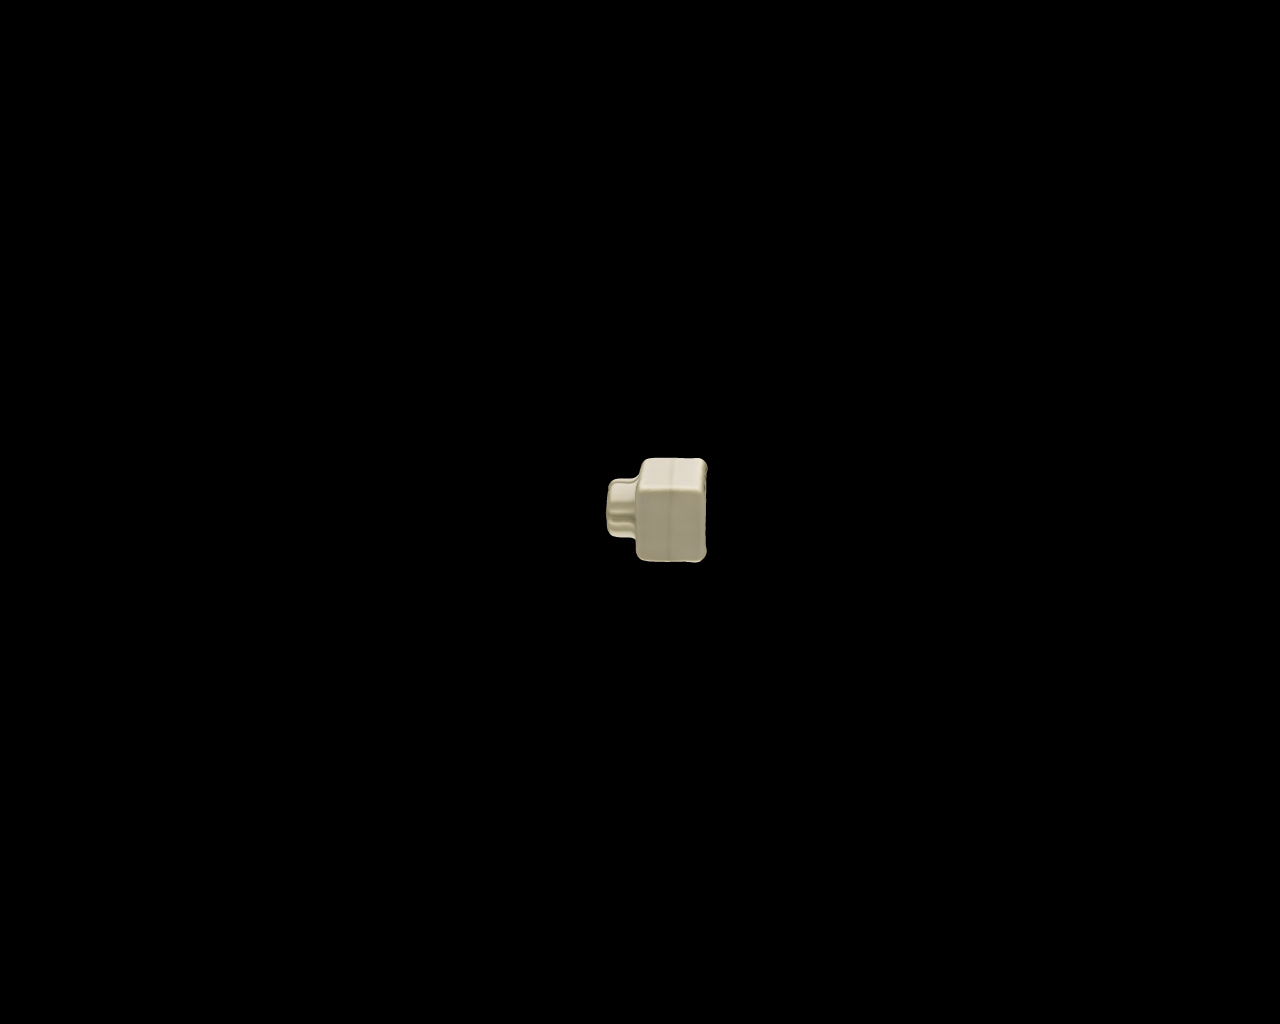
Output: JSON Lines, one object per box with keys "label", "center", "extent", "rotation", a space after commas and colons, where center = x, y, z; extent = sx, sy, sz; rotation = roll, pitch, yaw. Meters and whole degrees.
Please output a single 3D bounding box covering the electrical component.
{"label": "electrical component", "center": [0.001, -0.003, 0.650], "extent": [0.077, 0.047, 0.066], "rotation": [1, 20, 3]}
